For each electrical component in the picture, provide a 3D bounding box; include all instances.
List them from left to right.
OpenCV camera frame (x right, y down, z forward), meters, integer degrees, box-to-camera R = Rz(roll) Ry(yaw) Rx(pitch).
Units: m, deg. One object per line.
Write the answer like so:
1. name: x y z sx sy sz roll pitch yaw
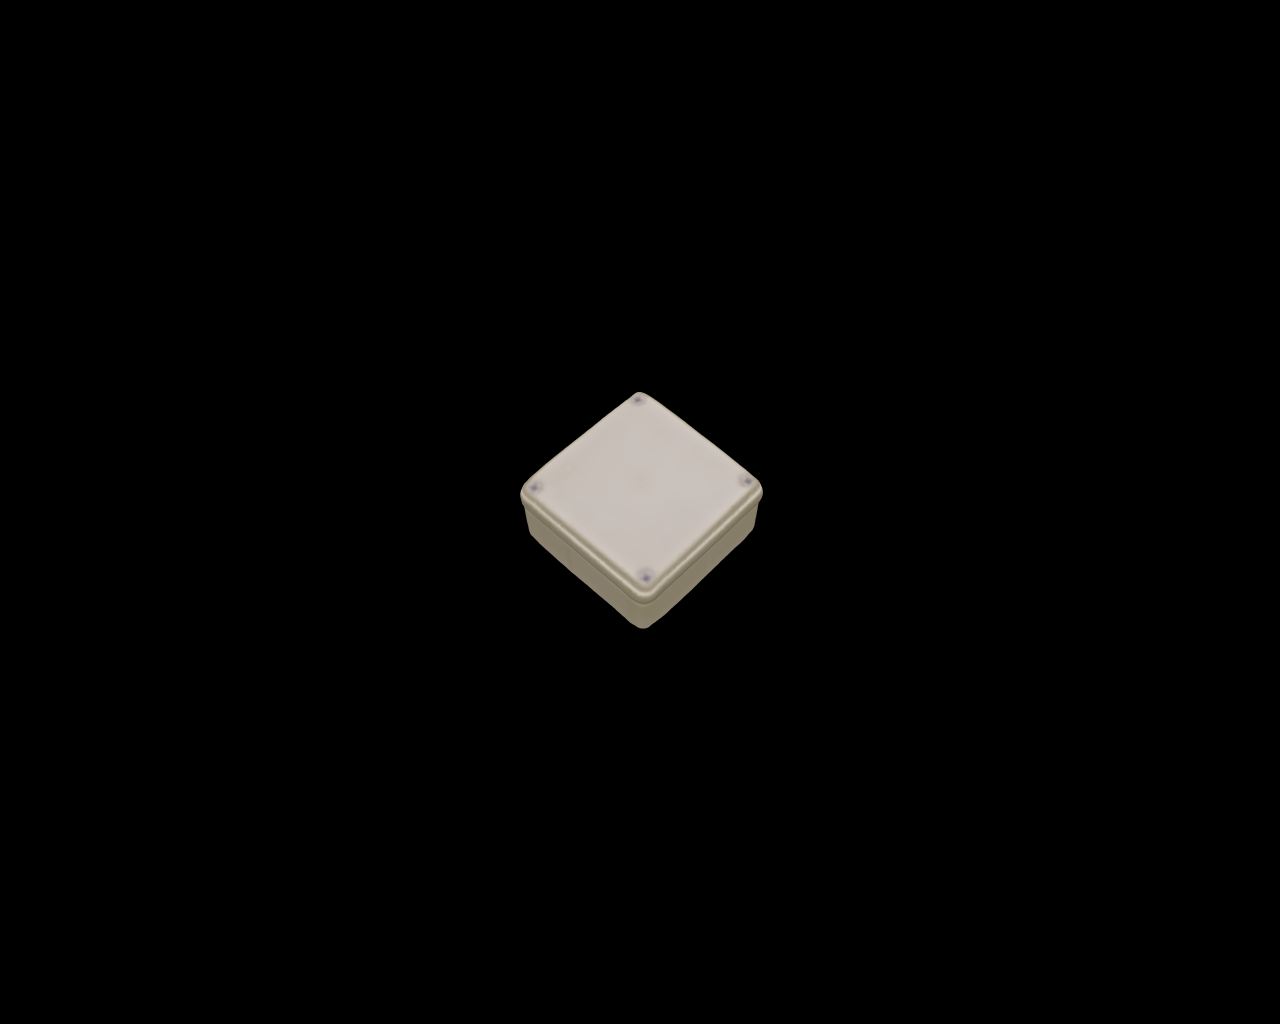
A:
1. electrical component: 0.001 -0.003 0.650 0.109 0.109 0.056 39 -24 22
